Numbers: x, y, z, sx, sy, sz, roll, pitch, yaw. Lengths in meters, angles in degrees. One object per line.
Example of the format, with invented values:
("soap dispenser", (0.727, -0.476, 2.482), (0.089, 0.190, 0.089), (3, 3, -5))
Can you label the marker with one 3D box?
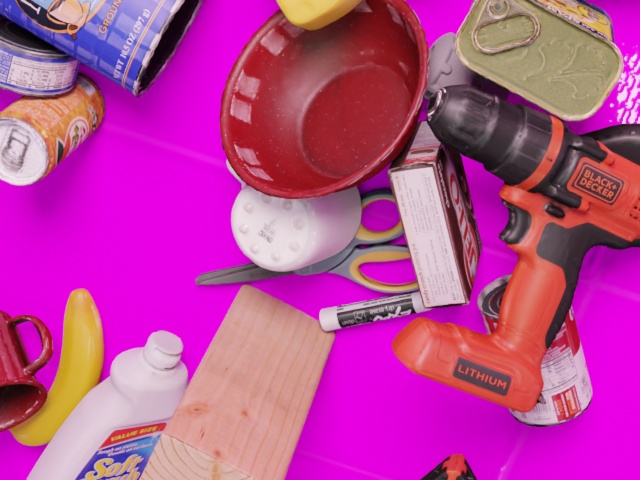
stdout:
("marker", (0.058, 0.053, 0.851), (0.121, 0.020, 0.020), (-13, 113, 19))

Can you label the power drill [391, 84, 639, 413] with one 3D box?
("power drill", (0.121, 0.008, 0.702), (0.184, 0.057, 0.188), (23, 101, -16))

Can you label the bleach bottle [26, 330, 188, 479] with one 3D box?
("bleach bottle", (-0.190, 0.177, 0.938), (0.102, 0.068, 0.251), (10, 125, -34))

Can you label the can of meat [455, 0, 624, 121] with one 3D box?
("can of meat", (0.143, -0.133, 0.695), (0.102, 0.084, 0.057), (28, 120, -2))

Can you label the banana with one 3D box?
("banana", (-0.233, 0.127, 0.950), (0.069, 0.037, 0.198), (34, 120, -8))

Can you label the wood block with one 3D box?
("wood block", (-0.062, 0.135, 0.816), (0.090, 0.206, 0.091), (28, 119, -2))

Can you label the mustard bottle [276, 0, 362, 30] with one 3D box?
("mustard bottle", (0.049, -0.219, 0.683), (0.192, 0.058, 0.096), (-25, 82, 22))

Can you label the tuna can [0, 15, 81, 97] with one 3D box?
("tuna can", (-0.216, -0.140, 0.778), (0.086, 0.086, 0.034), (24, 118, 0))

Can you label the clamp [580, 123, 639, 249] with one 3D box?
("clamp", (0.253, -0.037, 0.745), (0.210, 0.036, 0.165), (20, 120, 5))

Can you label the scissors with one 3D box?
("scissors", (-0.006, 0.001, 0.841), (0.202, 0.016, 0.096), (4, 116, 11))

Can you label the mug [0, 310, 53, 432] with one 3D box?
("mug", (-0.281, 0.106, 0.913), (0.117, 0.093, 0.081), (-33, 63, 9))

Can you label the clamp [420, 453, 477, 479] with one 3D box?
("clamp", (0.099, 0.265, 0.942), (0.120, 0.039, 0.171), (-1, 111, 9))

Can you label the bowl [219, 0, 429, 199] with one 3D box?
("bowl", (0.011, -0.093, 0.735), (0.162, 0.162, 0.055), (-21, 150, 23))

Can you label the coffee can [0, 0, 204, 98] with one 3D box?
("coffee can", (-0.160, -0.178, 0.735), (0.140, 0.102, 0.103), (31, 120, -4))

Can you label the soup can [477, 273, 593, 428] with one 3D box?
("soup can", (0.165, 0.083, 0.813), (0.069, 0.068, 0.102), (-11, 114, 19))

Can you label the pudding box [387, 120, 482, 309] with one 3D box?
("pudding box", (0.085, -0.020, 0.765), (0.039, 0.090, 0.113), (-11, 114, 19))
